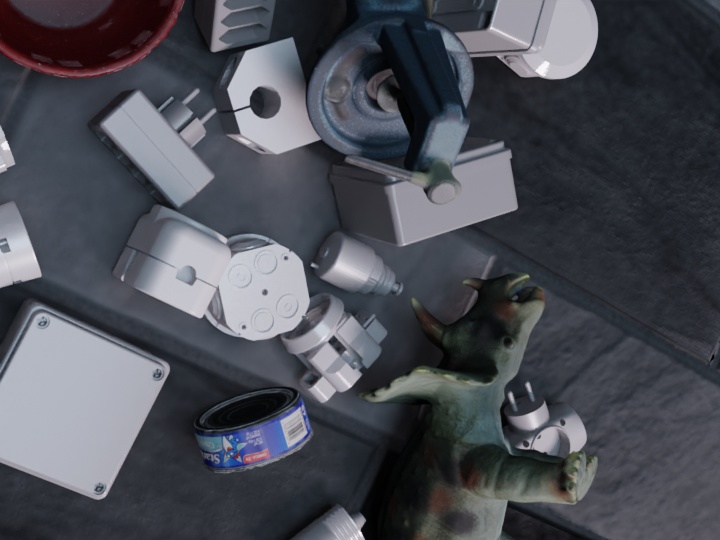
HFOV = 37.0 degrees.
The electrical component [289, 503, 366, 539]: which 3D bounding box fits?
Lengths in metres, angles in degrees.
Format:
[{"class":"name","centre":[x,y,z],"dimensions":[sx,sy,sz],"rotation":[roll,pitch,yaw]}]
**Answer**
[{"class":"electrical component","centre":[-0.030,0.224,0.870],"dimensions":[0.081,0.043,0.043],"rotation":[-35,109,-17]}]

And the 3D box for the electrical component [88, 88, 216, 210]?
[{"class":"electrical component","centre":[-0.138,-0.099,0.778],"dimensions":[0.075,0.047,0.083],"rotation":[-46,112,-13]}]

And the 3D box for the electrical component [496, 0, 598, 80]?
[{"class":"electrical component","centre":[0.153,-0.199,0.897],"dimensions":[0.080,0.051,0.080],"rotation":[-3,98,-24]}]

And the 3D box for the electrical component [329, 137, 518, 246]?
[{"class":"electrical component","centre":[0.048,-0.064,0.834],"dimensions":[0.109,0.109,0.056],"rotation":[-18,106,-22]}]

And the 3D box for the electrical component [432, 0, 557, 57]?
[{"class":"electrical component","centre":[0.101,-0.224,0.830],"dimensions":[0.056,0.109,0.108],"rotation":[16,90,-32]}]

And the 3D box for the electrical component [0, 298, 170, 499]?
[{"class":"electrical component","centre":[-0.210,0.091,0.764],"dimensions":[0.109,0.056,0.108],"rotation":[29,84,-25]}]

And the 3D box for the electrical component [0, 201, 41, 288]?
[{"class":"electrical component","centre":[-0.250,-0.014,0.734],"dimensions":[0.047,0.055,0.055],"rotation":[-20,104,-18]}]

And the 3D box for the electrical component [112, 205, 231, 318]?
[{"class":"electrical component","centre":[-0.133,-0.008,0.765],"dimensions":[0.054,0.095,0.059],"rotation":[28,85,-25]}]

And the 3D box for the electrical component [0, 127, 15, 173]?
[{"class":"electrical component","centre":[-0.284,-0.124,0.685],"dimensions":[0.062,0.089,0.150],"rotation":[-27,107,-19]}]

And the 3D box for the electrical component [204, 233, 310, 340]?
[{"class":"electrical component","centre":[-0.080,0.014,0.816],"dimensions":[0.080,0.051,0.080],"rotation":[-3,98,-24]}]

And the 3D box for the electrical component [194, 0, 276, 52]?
[{"class":"electrical component","centre":[-0.096,-0.215,0.774],"dimensions":[0.047,0.083,0.075],"rotation":[-17,65,-21]}]

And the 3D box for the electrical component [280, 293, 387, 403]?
[{"class":"electrical component","centre":[-0.025,0.055,0.844],"dimensions":[0.078,0.058,0.057],"rotation":[-47,115,-13]}]

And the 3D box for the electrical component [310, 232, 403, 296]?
[{"class":"electrical component","centre":[0.000,0.000,0.857],"dimensions":[0.078,0.040,0.040],"rotation":[27,85,-25]}]

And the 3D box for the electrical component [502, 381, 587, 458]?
[{"class":"electrical component","centre":[0.150,0.136,0.940],"dimensions":[0.077,0.044,0.079],"rotation":[-26,107,-20]}]
